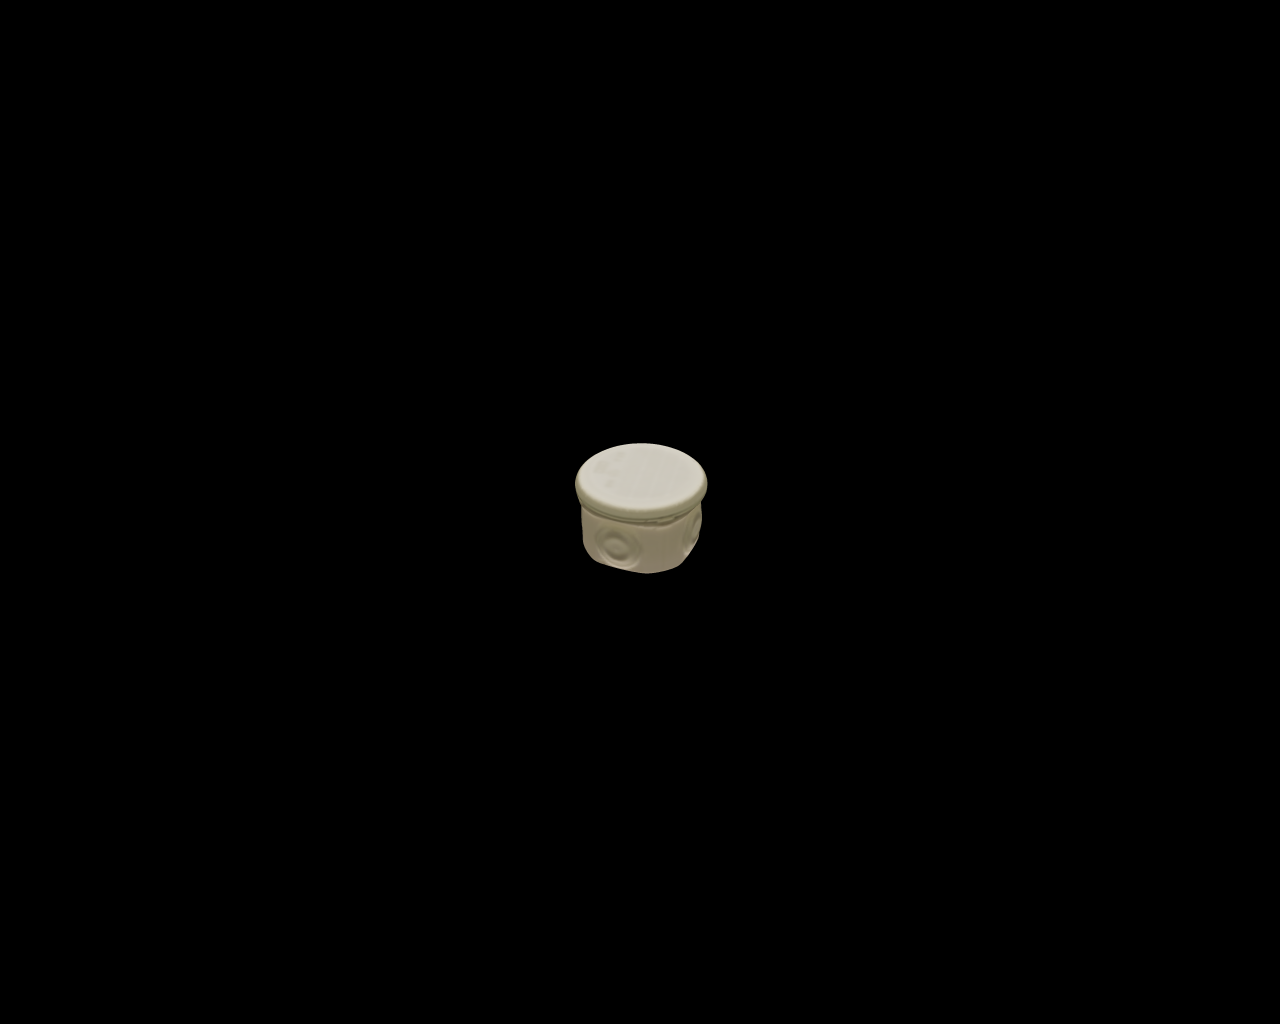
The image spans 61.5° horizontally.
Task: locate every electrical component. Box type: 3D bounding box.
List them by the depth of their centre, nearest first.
[{"bbox_3d":[0.001,-0.003,0.650,0.080,0.050,0.080,0,34,0],"label":"electrical component"}]
